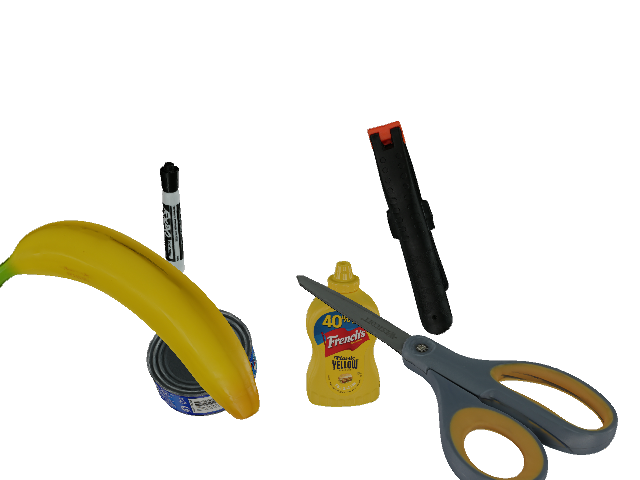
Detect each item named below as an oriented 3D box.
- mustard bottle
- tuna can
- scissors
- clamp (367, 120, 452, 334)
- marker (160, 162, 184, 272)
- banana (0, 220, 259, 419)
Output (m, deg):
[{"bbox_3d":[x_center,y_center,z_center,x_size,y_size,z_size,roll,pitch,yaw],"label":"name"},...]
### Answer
[{"bbox_3d":[0.030,0.119,1.383,0.096,0.192,0.058,-1,19,-4],"label":"mustard bottle"},{"bbox_3d":[-0.095,0.099,0.863,0.086,0.086,0.034,0,-42,10],"label":"tuna can"},{"bbox_3d":[0.051,0.074,0.557,0.202,0.016,0.096,18,42,25],"label":"scissors"},{"bbox_3d":[0.075,-0.008,0.867,0.039,0.171,0.120,-20,20,4],"label":"clamp"},{"bbox_3d":[-0.150,-0.022,1.076,0.020,0.121,0.020,0,29,0],"label":"marker"},{"bbox_3d":[-0.114,0.036,0.655,0.198,0.070,0.037,27,28,16],"label":"banana"}]
